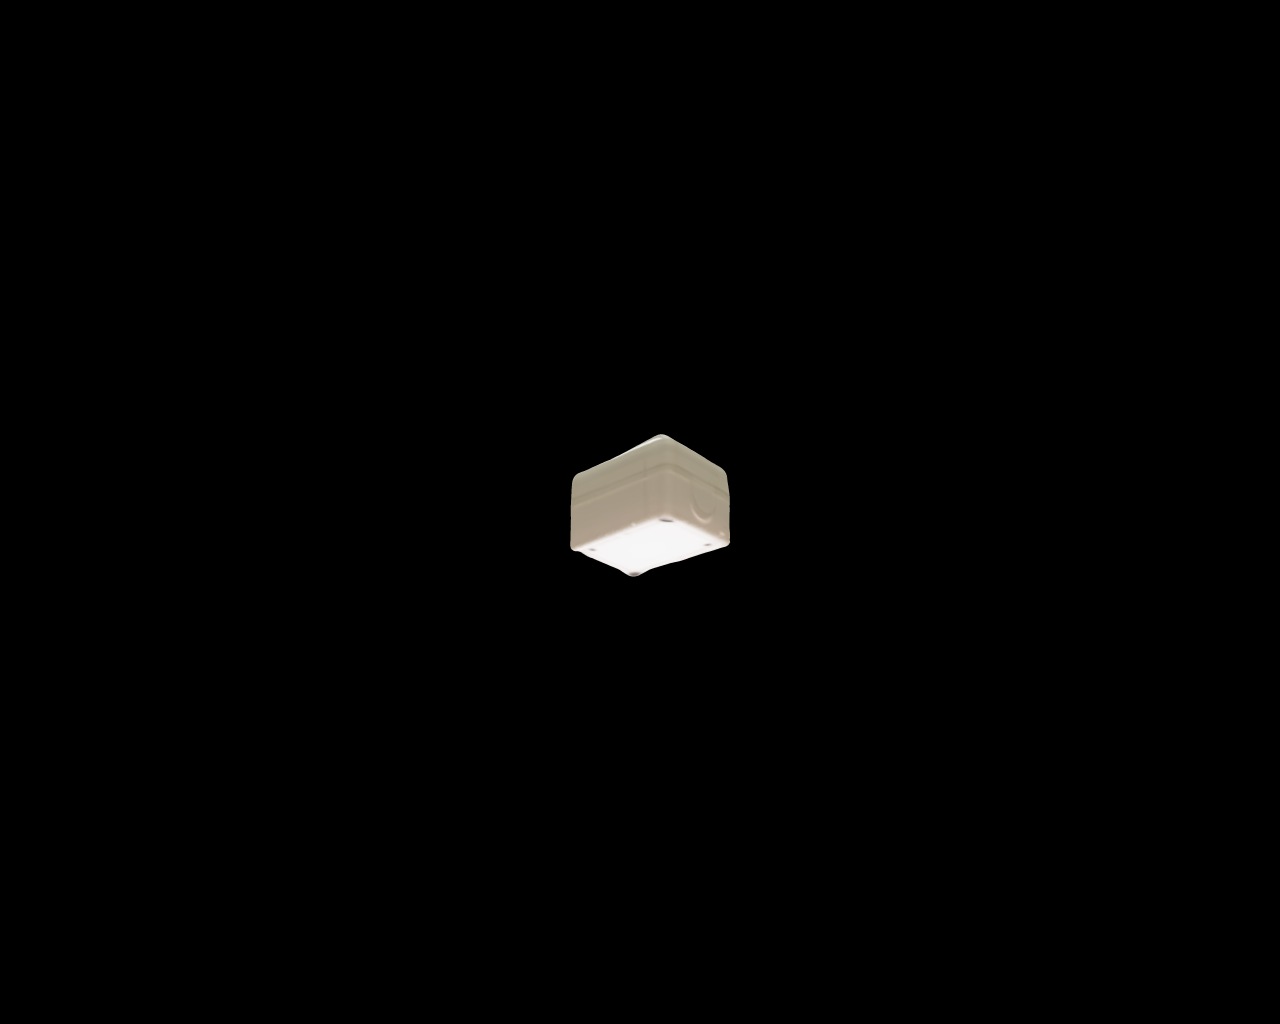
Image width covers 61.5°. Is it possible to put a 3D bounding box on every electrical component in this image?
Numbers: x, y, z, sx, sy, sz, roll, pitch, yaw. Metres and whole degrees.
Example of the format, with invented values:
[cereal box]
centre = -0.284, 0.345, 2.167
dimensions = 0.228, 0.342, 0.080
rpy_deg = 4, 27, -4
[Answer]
[electrical component]
centre = 0.001, -0.003, 0.650
dimensions = 0.096, 0.061, 0.061
rpy_deg = -20, -32, 36
